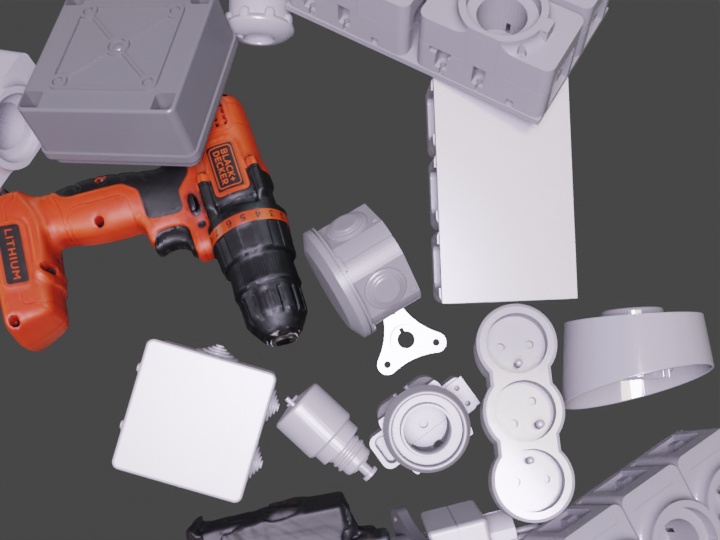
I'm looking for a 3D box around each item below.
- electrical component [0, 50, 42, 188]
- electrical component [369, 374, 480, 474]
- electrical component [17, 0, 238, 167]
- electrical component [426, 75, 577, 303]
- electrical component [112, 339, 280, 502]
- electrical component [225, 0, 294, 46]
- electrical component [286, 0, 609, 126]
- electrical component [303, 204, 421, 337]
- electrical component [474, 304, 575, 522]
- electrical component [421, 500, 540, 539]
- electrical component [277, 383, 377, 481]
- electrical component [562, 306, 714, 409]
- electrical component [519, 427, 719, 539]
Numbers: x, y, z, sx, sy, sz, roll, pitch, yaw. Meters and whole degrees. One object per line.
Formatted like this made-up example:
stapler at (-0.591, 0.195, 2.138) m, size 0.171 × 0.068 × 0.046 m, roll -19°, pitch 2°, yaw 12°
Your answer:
electrical component at (-0.244, -0.096, 0.702) m, size 0.056 × 0.050 × 0.089 m, roll 13°, pitch 61°, yaw 26°
electrical component at (0.044, 0.104, 0.722) m, size 0.078 × 0.057 × 0.058 m, roll -36°, pitch 90°, yaw -1°
electrical component at (-0.146, -0.125, 0.692) m, size 0.109 × 0.056 × 0.108 m, roll 3°, pitch 58°, yaw 15°
electrical component at (0.093, -0.054, 0.723) m, size 0.089 × 0.061 × 0.150 m, roll -2°, pitch 89°, yaw -1°
electrical component at (-0.109, 0.099, 0.724) m, size 0.100 × 0.048 × 0.099 m, roll 16°, pitch 89°, yaw 0°
electrical component at (-0.068, -0.187, 0.733) m, size 0.048 × 0.048 × 0.062 m, roll 2°, pitch 82°, yaw -1°
electrical component at (0.057, -0.186, 0.688) m, size 0.186 × 0.060 × 0.105 m, roll 27°, pitch 66°, yaw 13°
electrical component at (0.000, 0.000, 0.713) m, size 0.051 × 0.080 × 0.080 m, roll -31°, pitch 90°, yaw -7°
electrical component at (0.106, 0.096, 0.714) m, size 0.052 × 0.073 × 0.138 m, roll -6°, pitch 78°, yaw 2°
electrical component at (0.085, 0.182, 0.717) m, size 0.077 × 0.066 × 0.047 m, roll -14°, pitch 89°, yaw -2°
electrical component at (-0.021, 0.112, 0.730) m, size 0.078 × 0.040 × 0.040 m, roll 43°, pitch 89°, yaw 0°
electrical component at (0.181, 0.058, 0.707) m, size 0.099 × 0.099 × 0.064 m, roll -3°, pitch 83°, yaw -1°
electrical component at (0.193, 0.176, 0.694) m, size 0.150 × 0.062 × 0.089 m, roll -27°, pitch 89°, yaw -24°
